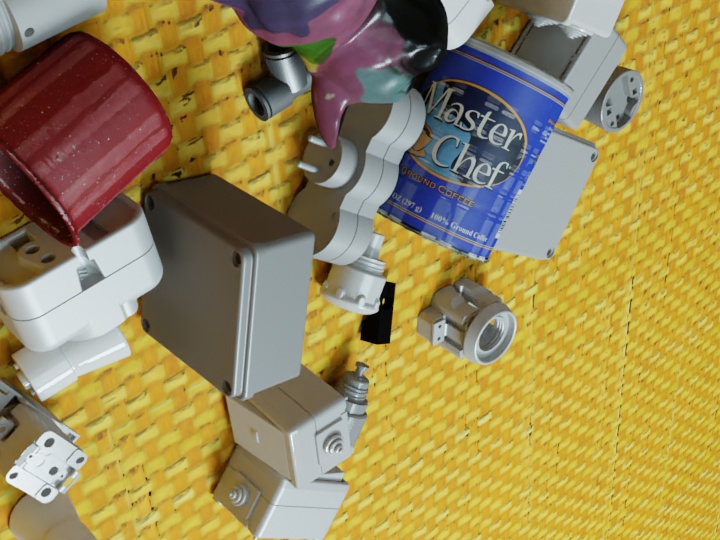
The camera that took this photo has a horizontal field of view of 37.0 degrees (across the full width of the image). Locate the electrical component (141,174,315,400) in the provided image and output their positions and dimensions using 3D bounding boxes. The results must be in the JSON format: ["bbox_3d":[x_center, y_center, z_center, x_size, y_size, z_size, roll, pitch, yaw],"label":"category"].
[{"bbox_3d":[-0.087,0.009,0.685,0.056,0.109,0.108,-18,126,-40],"label":"electrical component"}]

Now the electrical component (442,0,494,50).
[{"bbox_3d":[0.064,-0.208,0.737,0.095,0.054,0.059,-52,140,-6],"label":"electrical component"}]

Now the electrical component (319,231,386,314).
[{"bbox_3d":[0.000,0.000,0.816,0.048,0.048,0.062,16,96,-49],"label":"electrical component"}]

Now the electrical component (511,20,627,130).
[{"bbox_3d":[0.165,-0.169,0.858,0.061,0.062,0.096,29,93,-50],"label":"electrical component"}]

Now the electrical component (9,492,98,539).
[{"bbox_3d":[-0.199,0.179,0.715,0.044,0.065,0.044,-24,130,-33],"label":"electrical component"}]

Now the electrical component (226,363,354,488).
[{"bbox_3d":[-0.051,0.114,0.797,0.061,0.096,0.061,-29,133,-29],"label":"electrical component"}]

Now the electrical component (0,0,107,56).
[{"bbox_3d":[-0.177,-0.136,0.551,0.081,0.043,0.043,-34,135,-24],"label":"electrical component"}]

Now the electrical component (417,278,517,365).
[{"bbox_3d":[0.098,0.046,0.933,0.078,0.057,0.058,-23,129,-34],"label":"electrical component"}]

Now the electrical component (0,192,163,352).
[{"bbox_3d":[-0.169,0.002,0.639,0.095,0.054,0.059,-34,135,-25],"label":"electrical component"}]

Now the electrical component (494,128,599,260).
[{"bbox_3d":[0.131,-0.071,0.891,0.109,0.056,0.108,10,108,-48],"label":"electrical component"}]

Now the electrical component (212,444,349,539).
[{"bbox_3d":[-0.064,0.170,0.846,0.096,0.062,0.061,18,101,-49],"label":"electrical component"}]

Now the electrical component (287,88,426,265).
[{"bbox_3d":[-0.015,-0.074,0.746,0.074,0.052,0.138,15,103,-48],"label":"electrical component"}]

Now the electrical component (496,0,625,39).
[{"bbox_3d":[0.157,-0.224,0.788,0.048,0.100,0.099,11,107,-35],"label":"electrical component"}]

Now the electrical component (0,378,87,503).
[{"bbox_3d":[-0.206,0.107,0.663,0.042,0.064,0.081,-50,139,-10],"label":"electrical component"}]

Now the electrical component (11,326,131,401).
[{"bbox_3d":[-0.182,0.052,0.670,0.065,0.044,0.044,-33,135,-19],"label":"electrical component"}]

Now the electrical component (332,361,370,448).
[{"bbox_3d":[-0.012,0.112,0.877,0.040,0.040,0.078,10,107,-48],"label":"electrical component"}]

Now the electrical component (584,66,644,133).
[{"bbox_3d":[0.207,-0.151,0.922,0.055,0.047,0.055,-24,130,-32],"label":"electrical component"}]
